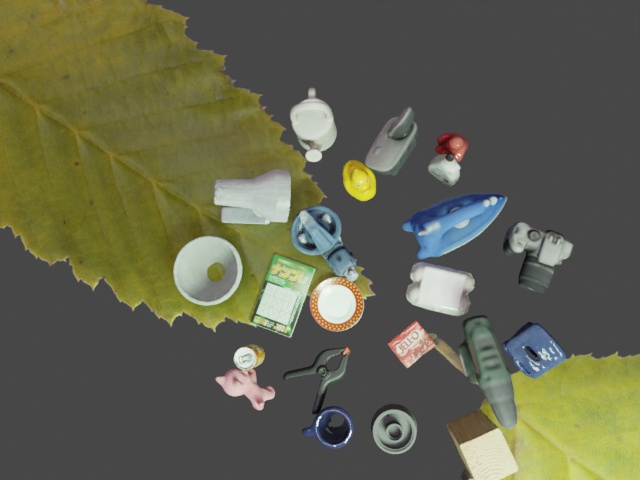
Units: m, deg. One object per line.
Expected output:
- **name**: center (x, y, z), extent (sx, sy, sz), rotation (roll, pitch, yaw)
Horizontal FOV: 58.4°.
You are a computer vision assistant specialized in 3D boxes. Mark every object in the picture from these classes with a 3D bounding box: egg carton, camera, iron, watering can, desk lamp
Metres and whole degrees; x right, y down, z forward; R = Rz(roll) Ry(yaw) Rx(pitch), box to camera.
- **egg carton**: center (0.280, 0.115, 1.337), extent (0.150, 0.069, 0.107), rotation (12, 85, 6)
- **camera**: center (0.491, 0.043, 1.311), extent (0.143, 0.101, 0.137), rotation (20, 86, 7)
- **iron**: center (0.325, -0.055, 1.316), extent (0.258, 0.141, 0.118), rotation (-27, 82, 2)
- **watering can**: center (-0.014, -0.273, 1.345), extent (0.101, 0.194, 0.173), rotation (-25, 82, 2)
- **desk lamp**: center (-0.153, -0.095, 1.327), extent (0.203, 0.213, 0.118), rotation (0, 83, 5)

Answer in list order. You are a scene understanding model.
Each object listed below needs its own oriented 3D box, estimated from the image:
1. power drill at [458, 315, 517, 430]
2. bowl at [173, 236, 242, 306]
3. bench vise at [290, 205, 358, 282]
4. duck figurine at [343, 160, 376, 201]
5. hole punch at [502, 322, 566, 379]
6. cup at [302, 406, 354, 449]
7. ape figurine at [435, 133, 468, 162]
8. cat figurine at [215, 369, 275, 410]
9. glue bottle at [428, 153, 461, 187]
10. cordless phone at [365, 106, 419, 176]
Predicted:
- **power drill**: center (0.361, 0.277, 1.241), extent (0.075, 0.208, 0.229), rotation (-17, 82, 3)
- **bowl**: center (-0.263, 0.076, 1.388), extent (0.167, 0.075, 0.167), rotation (-1, 83, 5)
- **bench vise**: center (0.019, -0.005, 1.298), extent (0.207, 0.220, 0.121), rotation (33, 87, 8)
- **duck figurine**: center (0.093, -0.149, 1.376), extent (0.077, 0.086, 0.104), rotation (-28, 82, 2)
- **hole punch**: center (0.482, 0.252, 1.293), extent (0.101, 0.091, 0.108), rotation (-41, 82, 0)
- **cup**: center (0.021, 0.425, 1.312), extent (0.117, 0.095, 0.092), rotation (-13, 82, 4)
- **ape figurine**: center (0.318, -0.225, 1.361), extent (0.076, 0.092, 0.078), rotation (-18, 82, 3)
- **cat figurine**: center (-0.174, 0.343, 1.328), extent (0.127, 0.118, 0.067), rotation (40, 88, 8)
- **glue bottle**: center (0.291, -0.172, 1.316), extent (0.078, 0.173, 0.037), rotation (42, 89, 9)
- **cordless phone**: center (0.169, -0.233, 1.328), extent (0.094, 0.185, 0.148), rotation (28, 87, 8)
